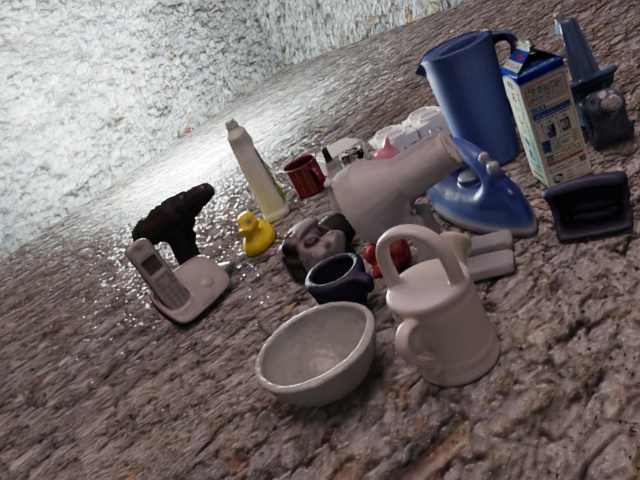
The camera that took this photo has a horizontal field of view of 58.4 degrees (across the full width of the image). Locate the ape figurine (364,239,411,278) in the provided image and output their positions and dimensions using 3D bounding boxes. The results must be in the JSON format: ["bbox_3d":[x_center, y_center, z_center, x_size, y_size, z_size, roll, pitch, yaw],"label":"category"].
[{"bbox_3d":[0.104,0.007,0.920,0.076,0.092,0.077,-36,25,-19],"label":"ape figurine"}]

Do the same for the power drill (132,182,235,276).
[{"bbox_3d":[-0.269,-0.001,1.189,0.229,0.209,0.075,-17,26,23],"label":"power drill"}]

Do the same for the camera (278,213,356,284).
[{"bbox_3d":[0.009,0.004,1.017,0.142,0.101,0.137,1,36,48],"label":"camera"}]

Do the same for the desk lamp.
[{"bbox_3d":[0.147,-0.040,0.818,0.202,0.214,0.118,-17,26,23],"label":"desk lamp"}]

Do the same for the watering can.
[{"bbox_3d":[0.129,0.059,0.658,0.100,0.194,0.173,-17,26,23],"label":"watering can"}]

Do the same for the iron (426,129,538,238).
[{"bbox_3d":[0.252,-0.102,0.923,0.118,0.142,0.257,-30,24,-6],"label":"iron"}]

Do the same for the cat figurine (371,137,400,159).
[{"bbox_3d":[0.150,-0.147,1.155,0.067,0.118,0.127,-28,24,0],"label":"cat figurine"}]

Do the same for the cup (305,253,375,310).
[{"bbox_3d":[0.046,0.080,0.830,0.117,0.095,0.092,2,37,49],"label":"cup"}]

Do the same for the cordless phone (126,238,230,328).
[{"bbox_3d":[-0.273,0.059,1.099,0.093,0.185,0.148,-1,35,45],"label":"cordless phone"}]

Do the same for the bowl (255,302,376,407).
[{"bbox_3d":[0.005,0.158,0.738,0.167,0.075,0.167,-23,24,11],"label":"bowl"}]

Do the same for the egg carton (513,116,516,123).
[{"bbox_3d":[0.396,-0.288,1.240,0.150,0.069,0.107,-13,28,30],"label":"egg carton"}]

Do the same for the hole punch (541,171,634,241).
[{"bbox_3d":[0.364,-0.062,0.786,0.108,0.091,0.101,-13,28,30],"label":"hole punch"}]

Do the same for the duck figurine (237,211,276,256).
[{"bbox_3d":[-0.148,-0.025,1.262,0.077,0.086,0.104,-17,26,24],"label":"duck figurine"}]

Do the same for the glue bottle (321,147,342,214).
[{"bbox_3d":[0.042,-0.101,1.106,0.078,0.173,0.037,-42,28,-30],"label":"glue bottle"}]

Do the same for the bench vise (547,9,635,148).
[{"bbox_3d":[0.461,-0.281,0.969,0.121,0.220,0.207,-29,24,-3],"label":"bench vise"}]
